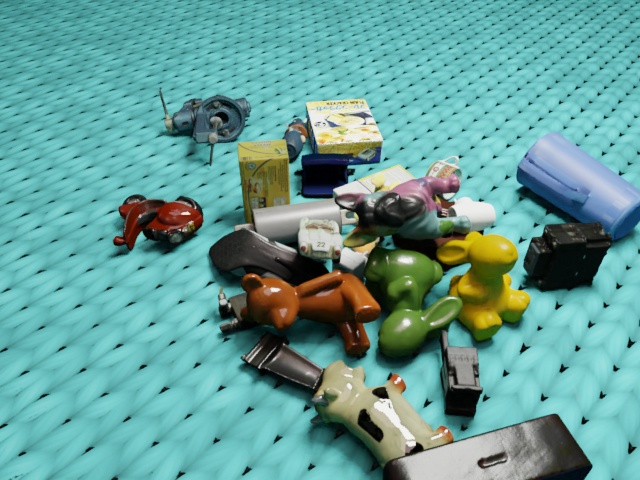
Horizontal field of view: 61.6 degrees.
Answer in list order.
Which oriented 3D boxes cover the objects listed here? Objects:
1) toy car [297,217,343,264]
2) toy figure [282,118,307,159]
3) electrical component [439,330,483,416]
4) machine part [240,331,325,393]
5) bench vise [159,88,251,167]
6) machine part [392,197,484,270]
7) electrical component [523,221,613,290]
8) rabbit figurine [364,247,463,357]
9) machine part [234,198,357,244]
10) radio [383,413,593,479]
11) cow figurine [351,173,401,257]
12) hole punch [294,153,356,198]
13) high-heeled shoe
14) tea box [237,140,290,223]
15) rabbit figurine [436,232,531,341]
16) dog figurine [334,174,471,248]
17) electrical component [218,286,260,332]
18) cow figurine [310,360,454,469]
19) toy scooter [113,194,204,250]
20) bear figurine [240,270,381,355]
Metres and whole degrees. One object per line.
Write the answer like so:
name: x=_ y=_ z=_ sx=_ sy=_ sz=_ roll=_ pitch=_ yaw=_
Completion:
toy car: x=-0.002 y=-0.003 z=0.925 sx=0.074 sy=0.056 sz=0.202 roll=6 pitch=11 yaw=-3
toy figure: x=-0.064 y=-0.251 z=1.319 sx=0.064 sy=0.057 sz=0.154 roll=11 pitch=37 yaw=2
electrical component: x=0.207 y=0.193 z=0.804 sx=0.048 sy=0.074 sz=0.119 roll=3 pitch=39 yaw=4
machine part: x=-0.048 y=0.191 z=0.830 sx=0.139 sy=0.039 sz=0.084 roll=24 pitch=42 yaw=27
bench vise: x=-0.279 y=-0.286 z=1.309 sx=0.224 sy=0.128 sz=0.241 roll=-2 pitch=34 yaw=-7
machine part: x=0.232 y=-0.018 z=1.056 sx=0.179 sy=0.056 sz=0.179 roll=1 pitch=40 yaw=-1
electrical component: x=0.435 y=0.029 z=0.960 sx=0.134 sy=0.114 sz=0.058 roll=-5 pitch=38 yaw=-6
rabbit figurine: x=0.144 y=0.115 z=0.886 sx=0.159 sy=0.121 sz=0.170 roll=8 pitch=60 yaw=-1
machine part: x=-0.046 y=-0.034 z=1.055 sx=0.243 sy=0.079 sz=0.079 roll=-8 pitch=42 yaw=-9
radio: x=0.191 y=0.296 z=0.640 sx=0.230 sy=0.130 sz=0.073 roll=-10 pitch=41 yaw=-11
cow figurine: x=0.107 y=-0.038 z=1.051 sx=0.068 sy=0.098 sz=0.167 roll=23 pitch=78 yaw=15
hole punch: x=0.011 y=-0.160 z=1.194 sx=0.142 sy=0.092 sz=0.116 roll=-4 pitch=38 yaw=1
high-heeled shoe: x=-0.089 y=0.047 z=0.987 sx=0.249 sy=0.145 sz=0.086 roll=10 pitch=75 yaw=46
tea box: x=-0.109 y=-0.110 z=1.071 sx=0.098 sy=0.169 sz=0.068 roll=-4 pitch=41 yaw=-8
rabbit figurine: x=0.277 y=0.052 z=0.890 sx=0.122 sy=0.173 sz=0.162 roll=-19 pitch=49 yaw=-15
dog figurine: x=0.125 y=-0.044 z=0.903 sx=0.219 sy=0.108 sz=0.191 roll=-9 pitch=-1 yaw=-18
electrical component: x=-0.128 y=0.109 z=0.915 sx=0.102 sy=0.045 sz=0.078 roll=-13 pitch=41 yaw=-15
cow figurine: x=0.071 y=0.245 z=0.738 sx=0.127 sy=0.085 sz=0.195 roll=-24 pitch=51 yaw=-28
toy scooter: x=-0.327 y=-0.029 z=1.050 sx=0.184 sy=0.075 sz=0.135 roll=8 pitch=41 yaw=13
bear figurine: x=-0.022 y=0.110 z=0.844 sx=0.196 sy=0.120 sz=0.132 roll=-4 pitch=41 yaw=-20
